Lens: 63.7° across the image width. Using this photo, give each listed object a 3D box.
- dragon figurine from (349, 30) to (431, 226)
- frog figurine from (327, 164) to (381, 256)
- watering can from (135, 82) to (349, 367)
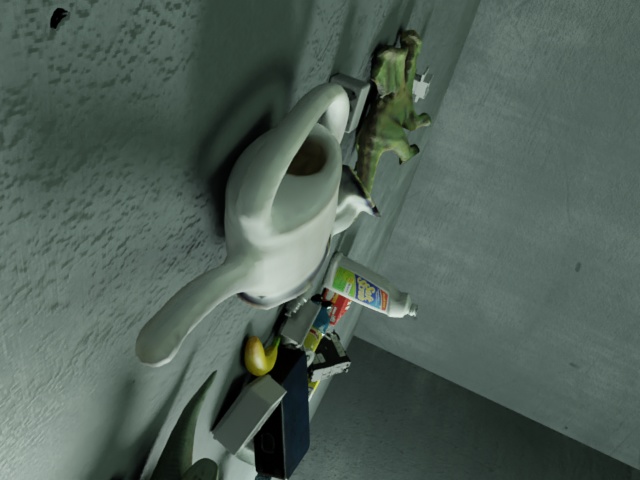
[{"bbox_3d":[0.111,-0.238,0.944,0.419,0.122,0.237,-63,151,-32],"label":"dragon figurine"},{"bbox_3d":[0.002,-0.041,0.807,0.159,0.123,0.137,-31,180,4],"label":"frog figurine"},{"bbox_3d":[-0.055,-0.005,0.499,0.219,0.104,0.355,99,17,-54],"label":"watering can"}]
